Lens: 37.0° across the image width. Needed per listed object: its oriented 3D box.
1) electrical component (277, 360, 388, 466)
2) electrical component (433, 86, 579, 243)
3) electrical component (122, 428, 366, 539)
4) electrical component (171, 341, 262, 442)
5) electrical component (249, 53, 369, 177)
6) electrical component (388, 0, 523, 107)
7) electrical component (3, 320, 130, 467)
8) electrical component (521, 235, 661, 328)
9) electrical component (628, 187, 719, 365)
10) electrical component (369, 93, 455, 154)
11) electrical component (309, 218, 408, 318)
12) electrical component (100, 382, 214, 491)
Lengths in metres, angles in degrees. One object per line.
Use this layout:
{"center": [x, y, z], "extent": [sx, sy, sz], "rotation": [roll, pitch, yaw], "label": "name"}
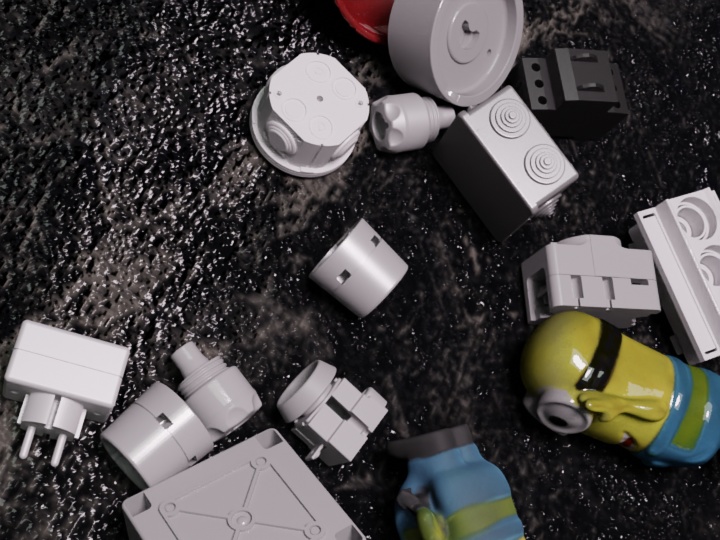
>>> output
{"center": [-0.021, 0.093, 0.708], "extent": [0.055, 0.048, 0.066], "rotation": [44, 62, -8], "label": "electrical component"}
{"center": [0.106, -0.077, 0.790], "extent": [0.048, 0.099, 0.099], "rotation": [-35, 85, -14], "label": "electrical component"}
{"center": [-0.067, 0.163, 0.631], "extent": [0.109, 0.056, 0.109], "rotation": [-24, 45, -26], "label": "electrical component"}
{"center": [-0.096, 0.075, 0.689], "extent": [0.043, 0.043, 0.062], "rotation": [-35, 83, -27], "label": "electrical component"}
{"center": [-0.036, -0.112, 0.777], "extent": [0.080, 0.051, 0.080], "rotation": [7, 68, -18], "label": "electrical component"}
{"center": [0.067, -0.183, 0.817], "extent": [0.060, 0.108, 0.108], "rotation": [24, 53, 39], "label": "electrical component"}
{"center": [-0.184, 0.080, 0.652], "extent": [0.066, 0.047, 0.076], "rotation": [17, 65, -13], "label": "electrical component"}
{"center": [0.172, 0.009, 0.807], "extent": [0.089, 0.050, 0.055], "rotation": [3, 70, -19], "label": "electrical component"}
{"center": [0.261, 0.007, 0.833], "extent": [0.079, 0.063, 0.121], "rotation": [-16, 76, -24], "label": "electrical component"}
{"center": [0.041, -0.112, 0.809], "extent": [0.062, 0.043, 0.043], "rotation": [-12, 75, -25], "label": "electrical component"}
{"center": [0.000, 0.000, 0.746], "extent": [0.047, 0.055, 0.055], "rotation": [43, 62, -4], "label": "electrical component"}
{"center": [-0.126, 0.105, 0.661], "extent": [0.047, 0.055, 0.055], "rotation": [-41, 88, -24], "label": "electrical component"}
